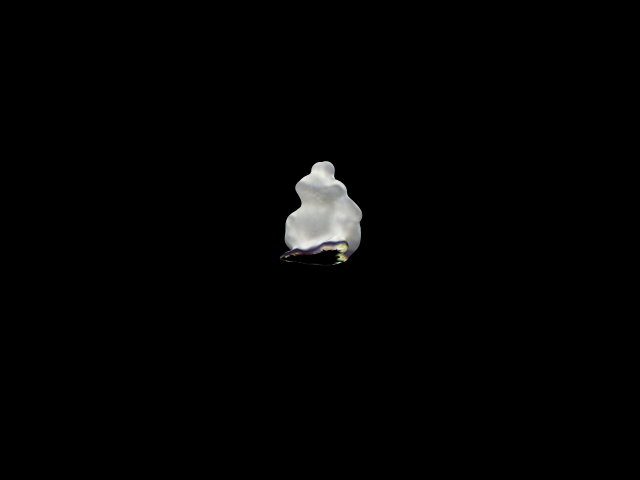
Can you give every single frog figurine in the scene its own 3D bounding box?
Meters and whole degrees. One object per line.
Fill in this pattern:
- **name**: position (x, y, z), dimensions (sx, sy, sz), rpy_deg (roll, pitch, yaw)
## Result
- **frog figurine**: position (0.003, -0.043, 0.850), dimensions (0.136, 0.162, 0.122), rpy_deg (-21, -30, 41)
